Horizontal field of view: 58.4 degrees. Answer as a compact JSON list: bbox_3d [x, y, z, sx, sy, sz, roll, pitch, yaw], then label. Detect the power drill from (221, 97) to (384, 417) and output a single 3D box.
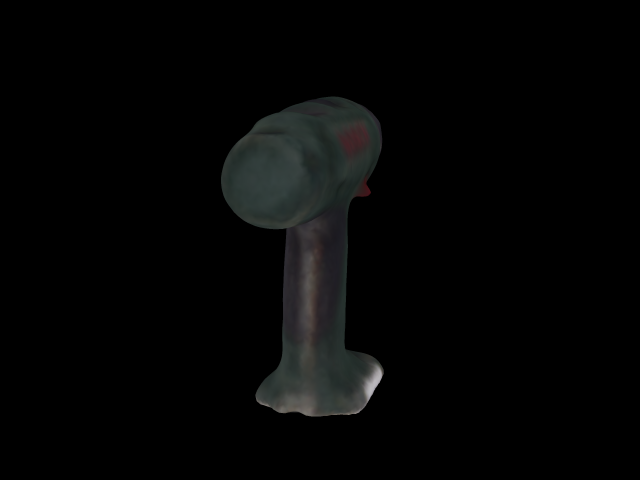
[{"bbox_3d":[0.004,0.001,0.400,0.075,0.208,0.230,1,5,16],"label":"power drill"}]
